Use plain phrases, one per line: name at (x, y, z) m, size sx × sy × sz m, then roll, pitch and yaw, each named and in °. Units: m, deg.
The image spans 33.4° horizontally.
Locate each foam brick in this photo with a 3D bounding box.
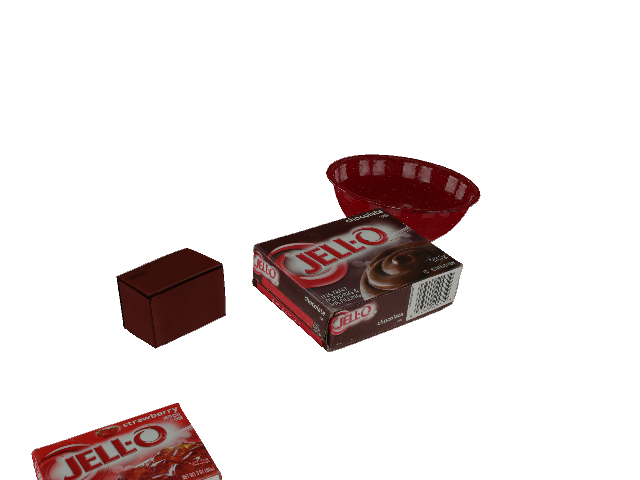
foam brick at (-0.128, 0.048, 0.920) m, size 0.078 × 0.051 × 0.053 m, roll -24°, pitch 32°, yaw -35°

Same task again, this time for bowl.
bowl at (0.083, -0.038, 1.118) m, size 0.162 × 0.055 × 0.162 m, roll 6°, pitch 23°, yaw -3°

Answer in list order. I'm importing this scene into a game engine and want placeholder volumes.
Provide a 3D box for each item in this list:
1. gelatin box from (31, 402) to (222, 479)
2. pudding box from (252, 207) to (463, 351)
gelatin box at (-0.106, 0.130, 0.586) m, size 0.089 × 0.030 × 0.073 m, roll -15°, pitch 29°, yaw -20°
pudding box at (0.024, 0.023, 0.717) m, size 0.113 × 0.039 × 0.090 m, roll -15°, pitch 37°, yaw -34°
